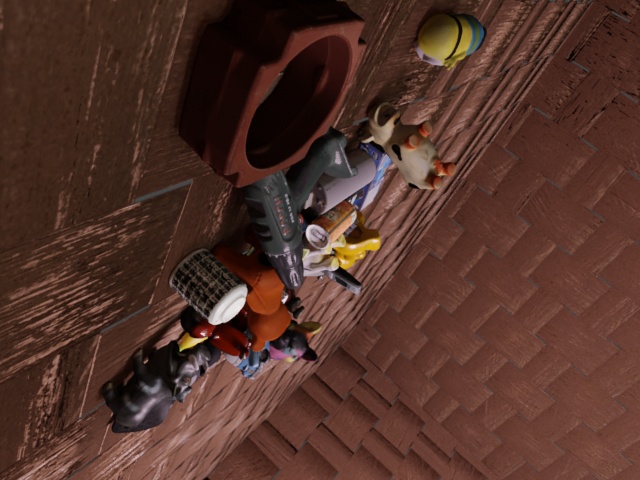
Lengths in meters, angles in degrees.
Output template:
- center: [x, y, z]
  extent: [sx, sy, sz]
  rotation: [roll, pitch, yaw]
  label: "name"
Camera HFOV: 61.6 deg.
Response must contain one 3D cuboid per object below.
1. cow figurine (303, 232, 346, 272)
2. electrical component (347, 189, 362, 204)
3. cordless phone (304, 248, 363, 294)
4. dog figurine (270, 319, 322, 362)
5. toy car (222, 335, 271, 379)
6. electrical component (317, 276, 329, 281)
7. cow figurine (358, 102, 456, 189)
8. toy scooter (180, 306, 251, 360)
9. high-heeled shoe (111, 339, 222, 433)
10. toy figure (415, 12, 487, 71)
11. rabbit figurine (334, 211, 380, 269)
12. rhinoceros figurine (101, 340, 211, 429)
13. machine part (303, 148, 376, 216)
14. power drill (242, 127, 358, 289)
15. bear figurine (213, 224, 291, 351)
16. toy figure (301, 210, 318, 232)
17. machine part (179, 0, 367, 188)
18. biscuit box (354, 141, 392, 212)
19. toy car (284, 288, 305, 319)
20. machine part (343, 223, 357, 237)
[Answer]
- center: [-0.001, -0.002, 1.105]
  extent: [0.167, 0.098, 0.068]
  rotation: [-70, 142, -52]
  label: "cow figurine"
- center: [0.051, -0.098, 1.175]
  extent: [0.075, 0.048, 0.119]
  rotation: [-42, 164, -28]
  label: "electrical component"
- center: [0.023, 0.074, 1.257]
  extent: [0.089, 0.184, 0.146]
  rotation: [-49, 166, -21]
  label: "cordless phone"
- center: [-0.063, 0.238, 1.276]
  extent: [0.191, 0.219, 0.108]
  rotation: [22, 72, -42]
  label: "dog figurine"
- center: [-0.173, 0.225, 1.199]
  extent: [0.103, 0.162, 0.109]
  rotation: [13, 142, -25]
  label: "toy car"
- center: [0.037, 0.074, 1.598]
  extent: [0.078, 0.045, 0.102]
  rotation: [-2, 135, -33]
  label: "electrical component"
- center: [0.159, -0.183, 1.037]
  extent: [0.085, 0.194, 0.127]
  rotation: [-48, -158, -25]
  label: "cow figurine"
- center: [-0.162, 0.157, 1.009]
  extent: [0.184, 0.135, 0.075]
  rotation: [-29, 154, -58]
  label: "toy scooter"
- center: [-0.308, 0.281, 1.084]
  extent: [0.249, 0.086, 0.145]
  rotation: [-31, -160, 2]
  label: "high-heeled shoe"
- center: [0.243, -0.374, 0.985]
  extent: [0.180, 0.082, 0.089]
  rotation: [-29, 137, -38]
  label: "toy figure"
- center: [0.067, 0.030, 1.410]
  extent: [0.162, 0.122, 0.173]
  rotation: [-38, 163, -25]
  label: "rabbit figurine"
- center: [-0.277, 0.239, 0.921]
  extent: [0.190, 0.112, 0.073]
  rotation: [-40, 162, -8]
  label: "rhinoceros figurine"
- center: [0.032, -0.113, 1.021]
  extent: [0.243, 0.079, 0.079]
  rotation: [-34, 159, -43]
  label: "machine part"
- center: [-0.029, -0.064, 0.833]
  extent: [0.207, 0.086, 0.231]
  rotation: [-47, 136, -25]
  label: "power drill"
- center: [-0.108, 0.089, 0.943]
  extent: [0.120, 0.132, 0.195]
  rotation: [-39, 152, -38]
  label: "bear figurine"
- center: [0.002, -0.073, 1.075]
  extent: [0.154, 0.058, 0.064]
  rotation: [-43, 176, -43]
  label: "toy figure"
- center: [-0.051, -0.171, 0.599]
  extent: [0.201, 0.087, 0.201]
  rotation: [-35, 158, -47]
  label: "machine part"
- center: [0.107, -0.151, 1.179]
  extent: [0.059, 0.063, 0.202]
  rotation: [-40, 162, -32]
  label: "biscuit box"
- center: [-0.081, 0.139, 1.302]
  extent: [0.053, 0.089, 0.202]
  rotation: [-52, 167, -10]
  label: "toy car"
- center: [0.037, -0.025, 1.272]
  extent: [0.084, 0.039, 0.139]
  rotation: [-41, -170, -16]
  label: "machine part"
